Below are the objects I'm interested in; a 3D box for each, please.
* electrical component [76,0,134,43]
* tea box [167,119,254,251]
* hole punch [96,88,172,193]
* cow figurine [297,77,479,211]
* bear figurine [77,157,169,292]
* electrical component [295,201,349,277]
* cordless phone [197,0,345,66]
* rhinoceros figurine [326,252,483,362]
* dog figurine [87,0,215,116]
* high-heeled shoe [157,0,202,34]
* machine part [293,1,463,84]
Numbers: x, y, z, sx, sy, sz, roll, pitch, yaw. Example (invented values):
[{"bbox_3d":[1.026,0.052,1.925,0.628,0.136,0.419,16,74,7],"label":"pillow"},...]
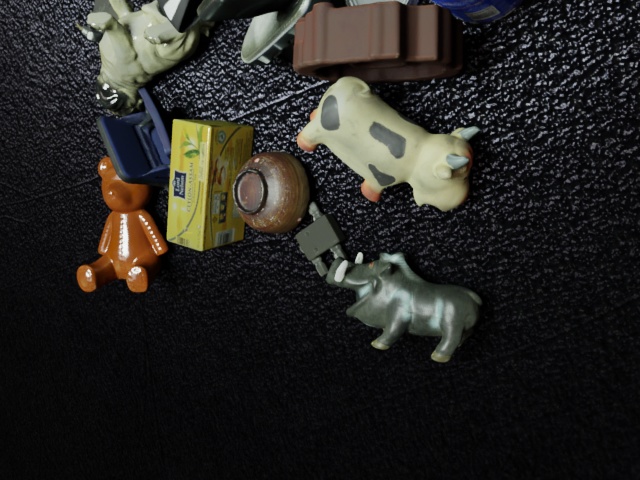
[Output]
[{"bbox_3d":[-0.333,-0.349,0.831,0.078,0.045,0.102,33,115,23],"label":"electrical component"},{"bbox_3d":[-0.152,-0.079,0.747,0.068,0.098,0.169,15,105,27],"label":"tea box"},{"bbox_3d":[-0.239,-0.144,0.777,0.092,0.115,0.142,-31,81,18],"label":"hole punch"},{"bbox_3d":[0.084,-0.104,0.592,0.195,0.085,0.127,37,142,-7],"label":"cow figurine"},{"bbox_3d":[-0.303,-0.030,0.834,0.120,0.132,0.195,2,107,7],"label":"bear figurine"},{"bbox_3d":[-0.001,-0.002,0.716,0.063,0.021,0.094,-33,83,32],"label":"electrical component"},{"bbox_3d":[-0.071,-0.246,0.600,0.147,0.184,0.088,-18,99,49],"label":"cordless phone"},{"bbox_3d":[0.095,0.072,0.644,0.191,0.073,0.112,16,109,27],"label":"rhinoceros figurine"},{"bbox_3d":[-0.245,-0.260,0.786,0.172,0.121,0.190,11,147,-5],"label":"dog figurine"},{"bbox_3d":[-0.100,-0.334,0.622,0.249,0.086,0.145,1,105,31],"label":"high-heeled shoe"},{"bbox_3d":[0.062,-0.199,0.556,0.180,0.179,0.056,6,100,30],"label":"machine part"}]
